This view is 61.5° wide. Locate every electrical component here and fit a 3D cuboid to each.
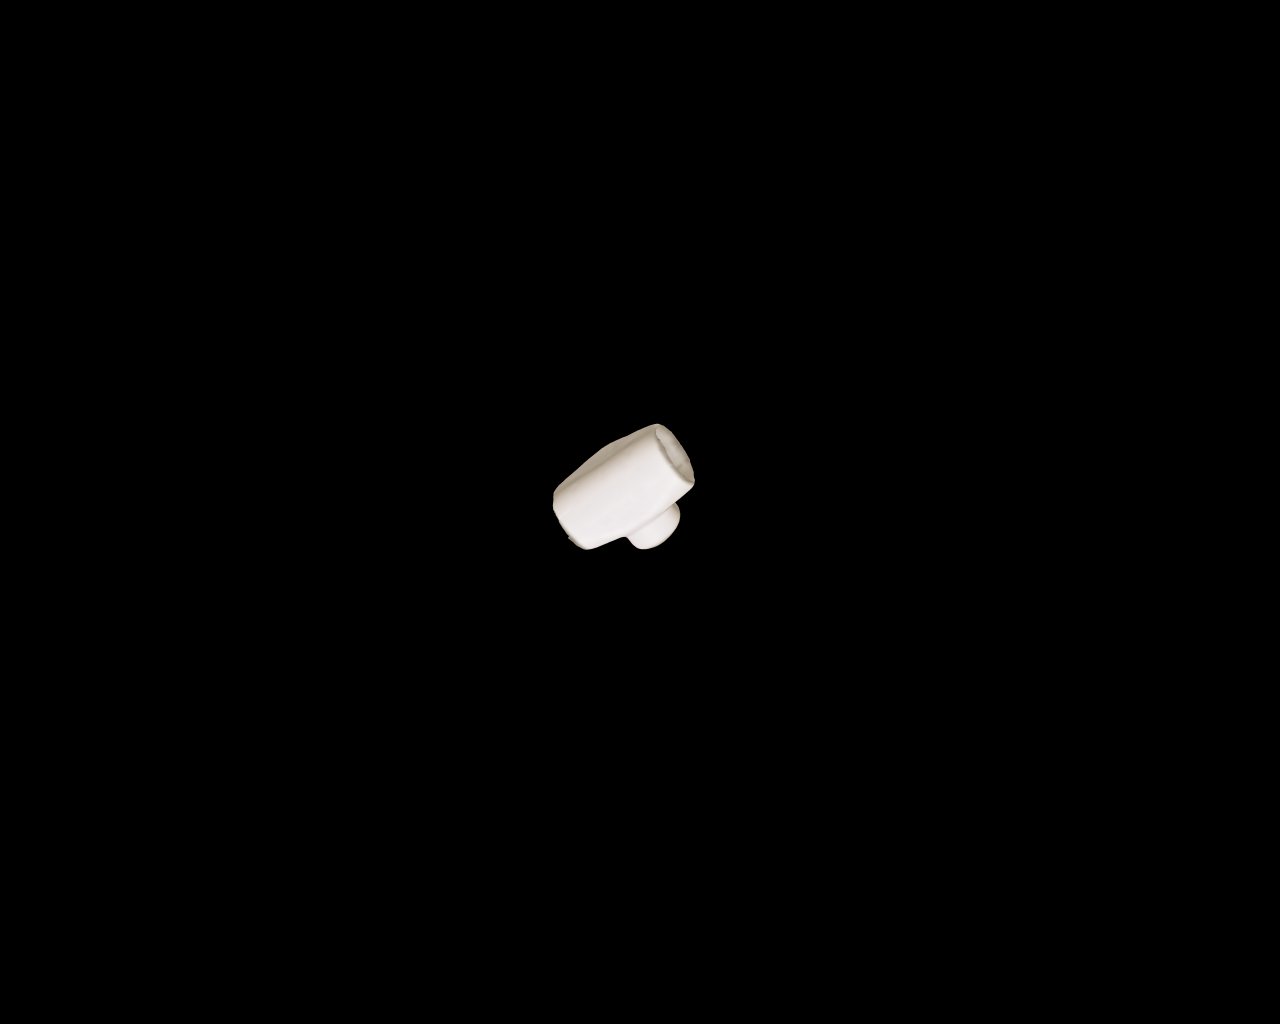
[{"bbox_3d":[0.001,-0.003,0.650,0.077,0.079,0.044,-32,26,18],"label":"electrical component"}]
